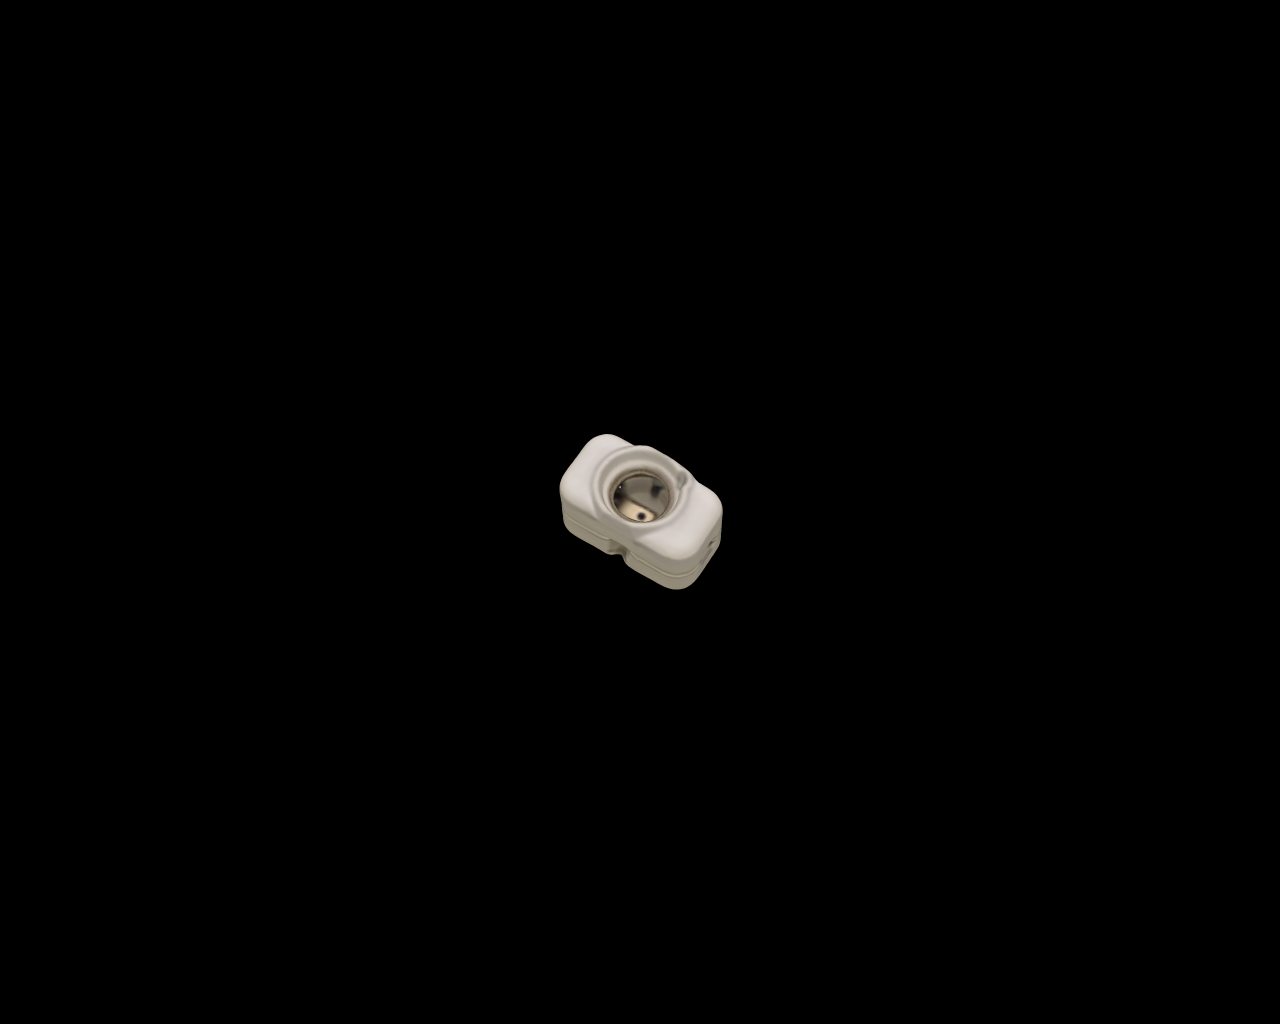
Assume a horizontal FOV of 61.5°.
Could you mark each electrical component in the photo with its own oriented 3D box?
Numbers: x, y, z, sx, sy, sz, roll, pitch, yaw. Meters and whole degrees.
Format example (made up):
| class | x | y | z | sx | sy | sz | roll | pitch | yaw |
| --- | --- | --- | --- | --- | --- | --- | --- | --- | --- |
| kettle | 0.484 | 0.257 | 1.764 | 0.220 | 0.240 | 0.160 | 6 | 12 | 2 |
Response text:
| class | x | y | z | sx | sy | sz | roll | pitch | yaw |
| --- | --- | --- | --- | --- | --- | --- | --- | --- | --- |
| electrical component | 0.001 | -0.003 | 0.650 | 0.095 | 0.054 | 0.059 | 30 | -23 | 14 |
